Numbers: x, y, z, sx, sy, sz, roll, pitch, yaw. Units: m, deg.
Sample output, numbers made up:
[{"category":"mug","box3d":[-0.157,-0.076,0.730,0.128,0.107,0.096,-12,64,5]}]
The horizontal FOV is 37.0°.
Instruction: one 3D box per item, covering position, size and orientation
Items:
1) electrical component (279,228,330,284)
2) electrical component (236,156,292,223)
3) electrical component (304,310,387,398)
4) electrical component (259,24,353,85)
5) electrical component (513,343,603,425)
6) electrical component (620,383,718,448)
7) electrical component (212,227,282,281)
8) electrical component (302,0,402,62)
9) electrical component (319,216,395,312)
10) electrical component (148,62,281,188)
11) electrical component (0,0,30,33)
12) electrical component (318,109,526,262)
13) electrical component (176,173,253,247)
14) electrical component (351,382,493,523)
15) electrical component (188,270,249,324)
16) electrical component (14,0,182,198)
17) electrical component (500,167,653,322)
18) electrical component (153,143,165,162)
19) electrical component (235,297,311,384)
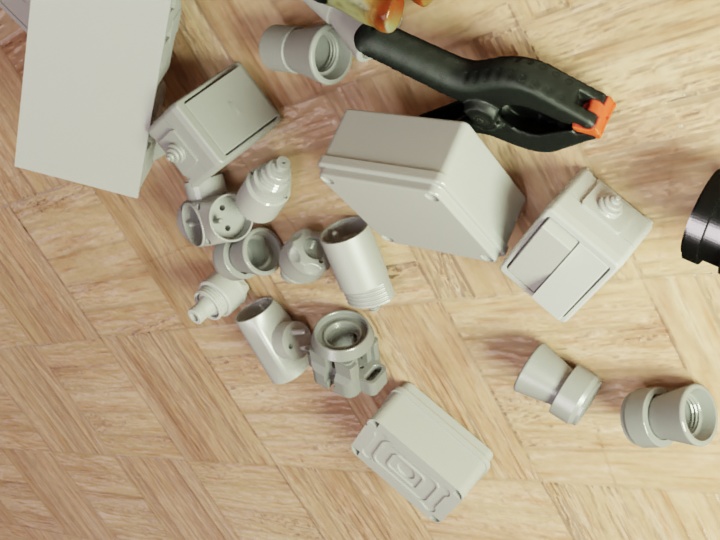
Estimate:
[{"category":"electrical component","box3d":[-0.052,-0.008,0.952,0.043,0.043,0.062,47,146,-1]},{"category":"electrical component","box3d":[-0.078,-0.072,0.919,0.040,0.040,0.078,45,144,2]},{"category":"electrical component","box3d":[-0.014,0.074,0.982,0.078,0.058,0.057,23,141,28]},{"category":"electrical component","box3d":[-0.043,-0.162,0.797,0.065,0.044,0.044,17,135,41]},{"category":"electrical component","box3d":[0.154,0.089,0.838,0.055,0.045,0.045,32,142,18]},{"category":"electrical component","box3d":[0.225,0.107,0.784,0.055,0.045,0.045,-14,114,51]},{"category":"electrical component","box3d":[-0.105,-0.014,0.997,0.055,0.045,0.045,-10,117,49]},{"category":"electrical component","box3d":[-0.008,-0.181,0.744,0.065,0.044,0.044,44,144,11]},{"category":"electrical component","box3d":[0.000,0.000,0.907,0.043,0.043,0.081,6,128,42]},{"category":"electrical component","box3d":[-0.119,-0.116,0.869,0.061,0.096,0.061,52,141,-8]},{"category":"electrical component","box3d":[-0.274,-0.241,0.934,0.062,0.061,0.096,45,144,2]},{"category":"electrical component","box3d":[0.045,-0.060,0.760,0.109,0.056,0.109,13,162,37]},{"category":"electrical component","box3d":[-0.138,-0.064,0.979,0.077,0.044,0.079,2,108,58]},{"category":"electrical component","box3d":[0.058,0.169,1.000,0.113,0.057,0.078,40,144,9]},{"category":"electrical component","box3d":[-0.143,0.028,1.061,0.043,0.062,0.043,27,140,25]},{"category":"electrical component","box3d":[-0.213,-0.165,0.882,0.105,0.060,0.186,15,122,-4]},{"category":"electrical component","box3d":[0.147,-0.017,0.729,0.062,0.061,0.096,41,144,7]},{"category":"electrical component","box3d":[-0.223,-0.143,0.983,0.062,0.061,0.096,10,124,37]},{"category":"electrical component","box3d":[-0.074,0.068,1.047,0.079,0.043,0.077,-5,120,47]}]
